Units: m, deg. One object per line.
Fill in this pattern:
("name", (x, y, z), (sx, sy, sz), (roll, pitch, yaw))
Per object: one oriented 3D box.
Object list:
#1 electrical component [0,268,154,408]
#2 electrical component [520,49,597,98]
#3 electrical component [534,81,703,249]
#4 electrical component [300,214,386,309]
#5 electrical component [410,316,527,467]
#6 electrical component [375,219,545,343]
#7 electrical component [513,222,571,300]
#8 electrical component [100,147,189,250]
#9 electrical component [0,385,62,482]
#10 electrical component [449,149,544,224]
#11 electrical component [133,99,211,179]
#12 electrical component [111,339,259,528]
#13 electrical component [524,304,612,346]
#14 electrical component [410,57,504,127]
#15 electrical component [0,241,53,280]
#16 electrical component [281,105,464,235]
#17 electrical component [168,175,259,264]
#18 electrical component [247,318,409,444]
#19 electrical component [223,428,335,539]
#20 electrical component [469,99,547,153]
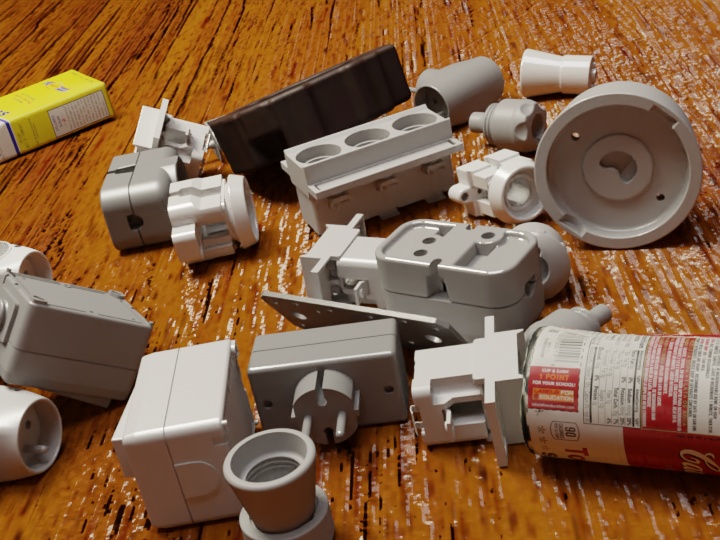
("electrical component", (-0.188, 0.042, 0.661), (0.096, 0.061, 0.062), (15, 10, -37))
("electrical component", (0.183, -0.178, 0.981), (0.065, 0.044, 0.044), (6, 33, 21))
("electrical component", (0.176, -0.075, 0.729), (0.108, 0.108, 0.060), (-1, 24, 19))
("electrical component", (0.000, 0.000, 0.722), (0.064, 0.042, 0.081), (5, 33, 22))
("electrical component", (0.060, 0.065, 0.579), (0.064, 0.042, 0.081), (-8, 28, 11))
("electrical component", (0.062, 0.010, 0.661), (0.095, 0.059, 0.054), (9, 34, 33))
("electrical component", (0.112, -0.011, 0.698), (0.048, 0.048, 0.062), (-5, 22, 13))
("electrical component", (-0.172, -0.061, 0.885), (0.059, 0.053, 0.095), (-11, 28, 2))
("electrical component", (-0.224, 0.104, 0.613), (0.077, 0.043, 0.079), (-1, 30, 19))
("electrical component", (0.107, -0.061, 0.789), (0.066, 0.048, 0.055), (-23, 23, -18))
("electrical component", (-0.167, -0.108, 0.950), (0.064, 0.081, 0.042), (14, 61, -10))
("electrical component", (-0.092, 0.084, 0.581), (0.061, 0.061, 0.096), (-10, 28, 3))
("electrical component", (0.121, 0.037, 0.615), (0.061, 0.035, 0.035), (-29, 32, -33))
("electrical component", (0.078, -0.165, 0.992), (0.077, 0.043, 0.079), (-32, 34, -33))
("electrical component", (-0.282, 0.016, 0.795), (0.077, 0.044, 0.079), (-1, 30, 19))
("electrical component", (0.010, -0.076, 0.834), (0.121, 0.063, 0.079), (-20, 29, -16))
("electrical component", (-0.111, -0.041, 0.821), (0.057, 0.058, 0.078), (-12, 36, 2))
("electrical component", (-0.018, 0.070, 0.594), (0.083, 0.047, 0.075), (-8, 28, 7))
("electrical component", (-0.038, 0.111, 0.517), (0.045, 0.055, 0.045), (-9, 28, 5))
("electrical component", (0.121, -0.121, 0.896), (0.062, 0.043, 0.043), (10, 35, 37))
